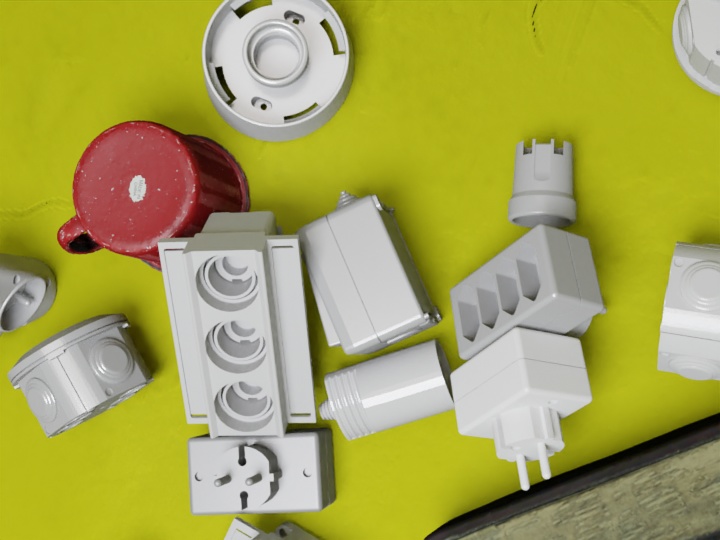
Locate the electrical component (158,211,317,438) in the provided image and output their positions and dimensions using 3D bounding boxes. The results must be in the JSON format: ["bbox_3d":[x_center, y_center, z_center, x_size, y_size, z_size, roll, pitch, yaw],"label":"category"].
[{"bbox_3d":[-0.068,0.031,0.634,0.079,0.063,0.121,-1,117,6],"label":"electrical component"}]

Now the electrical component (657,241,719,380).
[{"bbox_3d":[0.195,0.024,0.595,0.051,0.080,0.080,9,88,18],"label":"electrical component"}]

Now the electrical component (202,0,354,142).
[{"bbox_3d":[-0.053,-0.132,0.679,0.099,0.064,0.099,0,90,-1],"label":"electrical component"}]

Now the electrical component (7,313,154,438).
[{"bbox_3d":[-0.173,0.065,0.672,0.080,0.080,0.051,-31,86,9],"label":"electrical component"}]

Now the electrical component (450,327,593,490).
[{"bbox_3d":[0.091,0.082,0.596,0.066,0.047,0.076,-44,44,47],"label":"electrical component"}]

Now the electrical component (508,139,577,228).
[{"bbox_3d":[0.109,-0.051,0.639,0.040,0.040,0.046,1,80,12],"label":"electrical component"}]

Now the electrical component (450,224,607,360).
[{"bbox_3d":[0.108,0.020,0.620,0.083,0.076,0.047,-40,46,44],"label":"electrical component"}]

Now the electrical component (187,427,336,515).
[{"bbox_3d":[-0.064,0.123,0.645,0.083,0.076,0.047,-4,86,12],"label":"electrical component"}]

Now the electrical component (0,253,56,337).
[{"bbox_3d":[-0.242,0.026,0.690,0.044,0.077,0.079,33,93,13],"label":"electrical component"}]

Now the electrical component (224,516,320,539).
[{"bbox_3d":[-0.044,0.182,0.642,0.081,0.064,0.042,28,96,12],"label":"electrical component"}]

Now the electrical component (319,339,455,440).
[{"bbox_3d":[0.014,0.074,0.648,0.081,0.043,0.043,-18,82,10],"label":"electrical component"}]

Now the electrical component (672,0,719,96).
[{"bbox_3d":[0.222,-0.142,0.615,0.080,0.051,0.080,-1,86,12],"label":"electrical component"}]

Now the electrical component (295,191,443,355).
[{"bbox_3d":[0.000,0.000,0.647,0.061,0.062,0.096,-25,81,9],"label":"electrical component"}]
